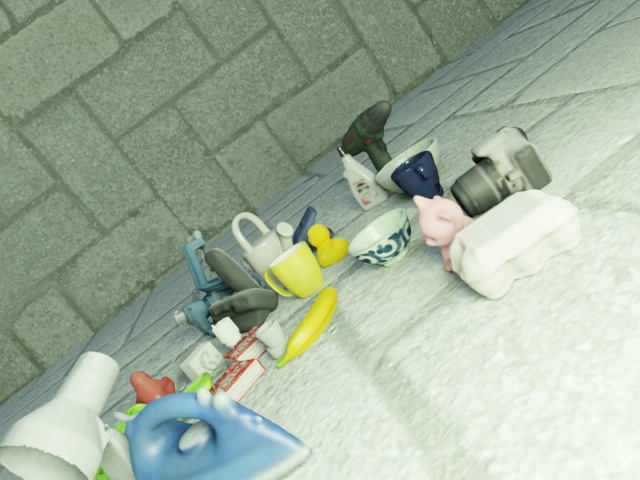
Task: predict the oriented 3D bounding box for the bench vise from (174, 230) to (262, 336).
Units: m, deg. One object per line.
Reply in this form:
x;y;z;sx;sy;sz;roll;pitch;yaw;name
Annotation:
-0.260;0.099;1.322;0.121;0.220;0.208;-24;18;45;bench vise

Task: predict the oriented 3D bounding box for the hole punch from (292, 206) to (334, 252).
-0.031;-0.023;1.441;0.101;0.091;0.108;-37;12;-2;hole punch

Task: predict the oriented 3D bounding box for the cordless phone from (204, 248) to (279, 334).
-0.190;0.102;1.197;0.147;0.185;0.094;-28;15;35;cordless phone

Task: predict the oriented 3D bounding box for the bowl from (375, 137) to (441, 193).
0.212;-0.157;1.298;0.167;0.075;0.167;-35;12;9;bowl

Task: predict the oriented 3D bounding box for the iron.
-0.140;0.231;0.681;0.257;0.141;0.119;-29;15;34;iron

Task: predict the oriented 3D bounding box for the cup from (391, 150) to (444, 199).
0.202;-0.112;1.112;0.091;0.095;0.117;-37;12;-1;cup

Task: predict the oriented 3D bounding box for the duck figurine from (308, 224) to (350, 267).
0.011;0.004;1.232;0.078;0.086;0.104;-43;14;-25;duck figurine

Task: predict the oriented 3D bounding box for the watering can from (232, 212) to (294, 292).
-0.122;0.015;1.309;0.172;0.194;0.101;-33;13;18;watering can

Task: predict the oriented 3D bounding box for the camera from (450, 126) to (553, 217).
0.267;-0.109;0.902;0.137;0.101;0.143;-35;12;7;camera

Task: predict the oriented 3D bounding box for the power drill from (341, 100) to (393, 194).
0.150;-0.218;1.379;0.076;0.208;0.229;-43;14;-25;power drill

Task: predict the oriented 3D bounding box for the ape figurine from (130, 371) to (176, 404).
-0.329;0.290;1.108;0.078;0.092;0.076;-37;12;1;ape figurine

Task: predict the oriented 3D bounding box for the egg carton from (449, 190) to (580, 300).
0.227;0.002;0.679;0.150;0.069;0.107;-36;12;5;egg carton

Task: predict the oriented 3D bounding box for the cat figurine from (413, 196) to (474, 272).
0.176;-0.025;0.805;0.067;0.118;0.128;-32;13;23;cat figurine

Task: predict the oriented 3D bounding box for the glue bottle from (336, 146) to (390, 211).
0.093;-0.157;1.395;0.078;0.173;0.037;-29;15;32;glue bottle

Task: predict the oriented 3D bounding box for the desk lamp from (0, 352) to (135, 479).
-0.291;0.272;0.783;0.117;0.214;0.203;-29;15;33;desk lamp
